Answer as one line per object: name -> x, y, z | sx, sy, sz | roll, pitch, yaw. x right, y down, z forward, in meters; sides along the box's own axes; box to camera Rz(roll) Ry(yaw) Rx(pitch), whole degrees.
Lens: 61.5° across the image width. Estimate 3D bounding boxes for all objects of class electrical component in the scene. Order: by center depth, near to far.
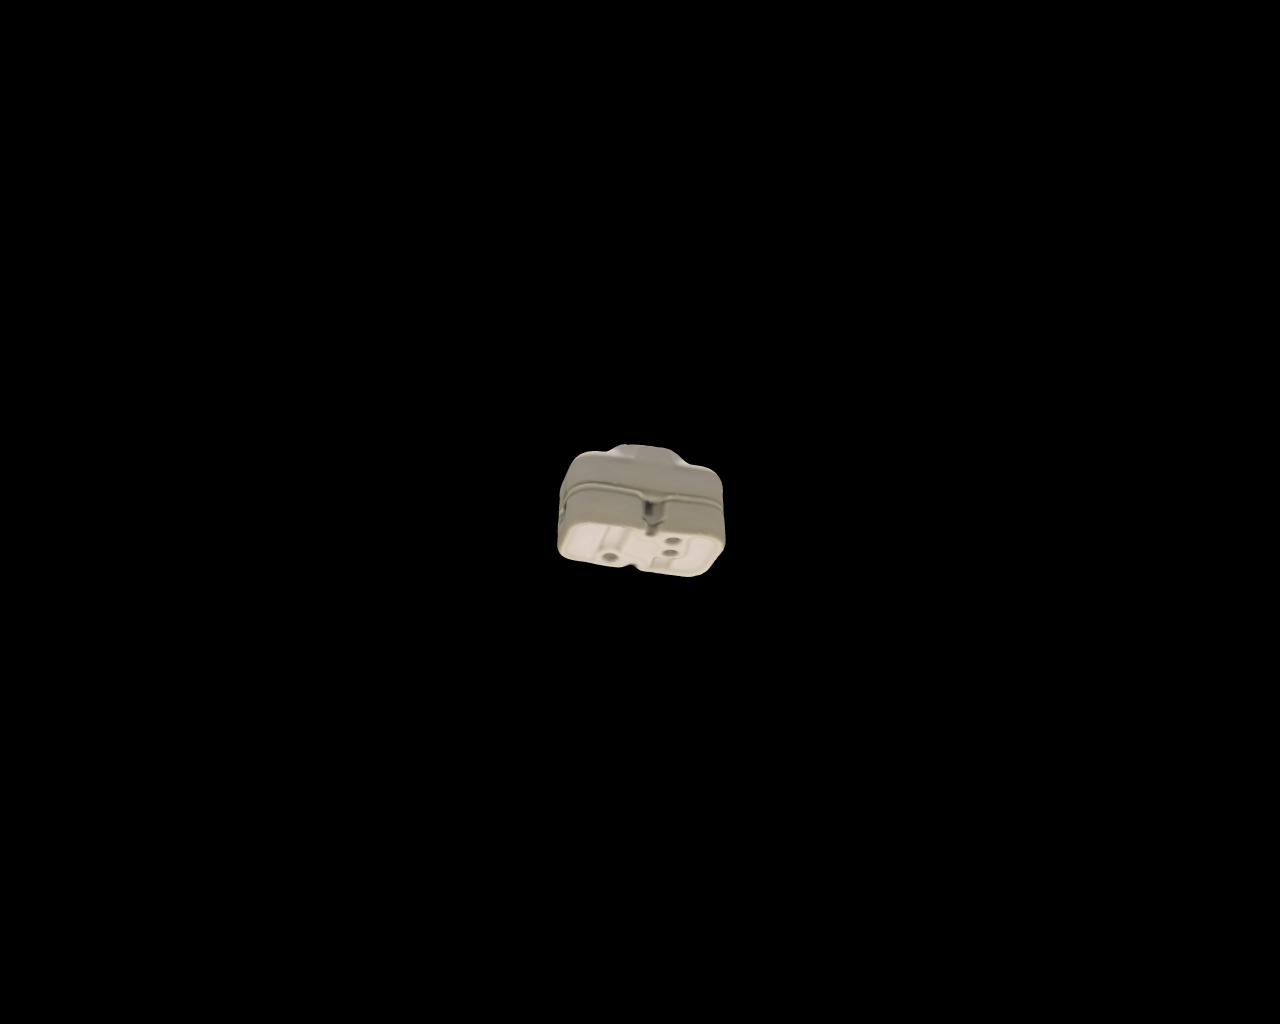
electrical component -> 0.001, -0.003, 0.650 | 0.095, 0.059, 0.053 | 8, -32, -14
